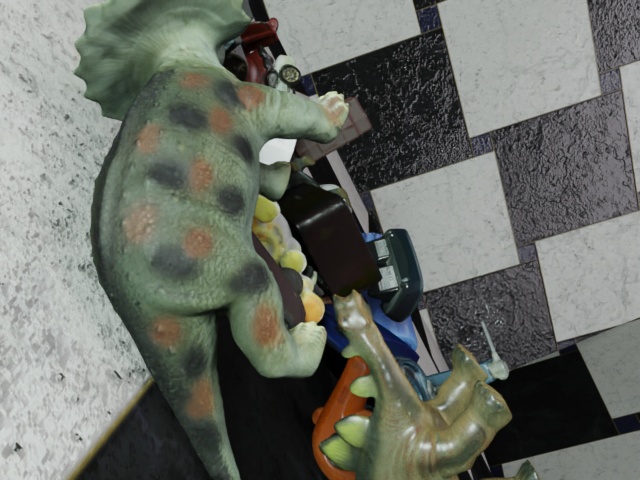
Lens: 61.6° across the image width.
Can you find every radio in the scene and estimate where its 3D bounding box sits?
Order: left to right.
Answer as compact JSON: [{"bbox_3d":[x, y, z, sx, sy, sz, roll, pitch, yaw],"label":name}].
[{"bbox_3d":[-0.002,-0.002,0.745,0.131,0.073,0.230,63,-7,-16],"label":"radio"}]

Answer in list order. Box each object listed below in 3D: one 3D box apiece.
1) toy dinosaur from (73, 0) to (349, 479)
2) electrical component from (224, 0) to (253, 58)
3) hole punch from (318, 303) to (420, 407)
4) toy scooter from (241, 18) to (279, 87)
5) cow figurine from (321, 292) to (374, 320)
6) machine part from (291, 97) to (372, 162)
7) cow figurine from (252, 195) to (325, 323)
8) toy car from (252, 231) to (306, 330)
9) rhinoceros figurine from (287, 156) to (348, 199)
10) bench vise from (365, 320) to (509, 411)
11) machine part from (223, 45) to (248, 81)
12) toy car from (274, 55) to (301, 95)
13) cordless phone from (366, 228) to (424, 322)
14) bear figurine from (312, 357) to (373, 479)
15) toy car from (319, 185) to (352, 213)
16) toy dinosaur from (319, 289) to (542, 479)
[{"bbox_3d":[-0.089,-0.023,0.366,0.192,0.131,0.405,18,60,-33],"label":"toy dinosaur"},{"bbox_3d":[-0.148,-0.283,0.676,0.058,0.115,0.134,15,49,-51],"label":"electrical component"},{"bbox_3d":[0.051,0.131,0.681,0.142,0.092,0.115,33,-20,50],"label":"hole punch"},{"bbox_3d":[-0.118,-0.303,0.898,0.184,0.135,0.075,70,10,23],"label":"toy scooter"},{"bbox_3d":[0.048,0.115,0.841,0.127,0.085,0.195,44,25,-68],"label":"cow figurine"},{"bbox_3d":[0.011,-0.243,1.217,0.087,0.201,0.201,60,10,-9],"label":"machine part"},{"bbox_3d":[-0.051,0.022,0.627,0.167,0.068,0.098,63,1,-12],"label":"cow figurine"},{"bbox_3d":[-0.080,0.015,0.521,0.202,0.053,0.089,55,17,-21],"label":"toy car"},{"bbox_3d":[-0.014,-0.050,0.902,0.190,0.112,0.073,51,33,4],"label":"rhinoceros figurine"},{"bbox_3d":[0.159,0.217,0.773,0.223,0.241,0.129,14,53,-57],"label":"bench vise"},{"bbox_3d":[-0.169,-0.316,0.835,0.079,0.079,0.243,46,21,-61],"label":"machine part"},{"bbox_3d":[-0.074,-0.218,0.926,0.073,0.056,0.201,134,-33,-72],"label":"toy car"},{"bbox_3d":[0.139,0.085,0.901,0.184,0.089,0.147,58,16,-45],"label":"cordless phone"},{"bbox_3d":[0.072,0.214,0.598,0.120,0.132,0.195,37,2,30],"label":"bear figurine"},{"bbox_3d":[0.007,-0.062,1.032,0.109,0.103,0.161,67,8,20],"label":"toy car"},{"bbox_3d":[0.107,0.257,0.453,0.471,0.199,0.105,63,9,-7],"label":"toy dinosaur"}]
